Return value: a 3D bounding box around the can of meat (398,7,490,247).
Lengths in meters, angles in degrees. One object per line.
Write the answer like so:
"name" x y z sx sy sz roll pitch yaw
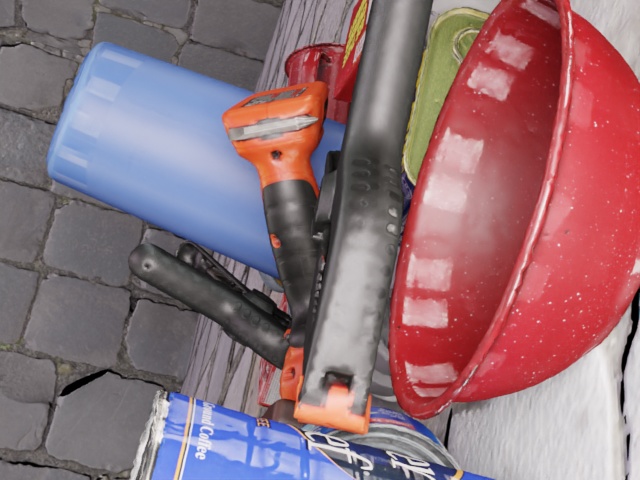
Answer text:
"can of meat" 0.065 -0.050 0.536 0.084 0.057 0.102 120 164 -69

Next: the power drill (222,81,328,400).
"power drill" -0.004 0.001 0.652 0.184 0.057 0.187 -72 -30 -77

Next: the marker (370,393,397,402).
"marker" 0.053 0.030 0.592 0.020 0.020 0.121 -122 48 -79

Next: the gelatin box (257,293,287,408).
"gelatin box" -0.034 0.103 1.001 0.073 0.030 0.089 -91 19 -64

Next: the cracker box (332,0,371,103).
"cracker box" 0.078 -0.205 0.693 0.164 0.072 0.213 133 151 -75

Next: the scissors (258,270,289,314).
"scissors" -0.014 0.001 0.915 0.016 0.096 0.201 -27 36 25

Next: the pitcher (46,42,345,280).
"pitcher" -0.071 -0.055 0.800 0.149 0.242 0.145 127 161 -54

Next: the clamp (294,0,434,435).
"clamp" 0.018 -0.021 0.450 0.165 0.036 0.210 104 176 -46

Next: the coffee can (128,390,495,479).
"coffee can" -0.001 0.118 0.360 0.103 0.140 0.103 -165 91 -82

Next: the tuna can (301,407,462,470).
"tuna can" 0.019 0.112 0.435 0.034 0.086 0.086 -128 54 -82

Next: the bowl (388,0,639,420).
"bowl" 0.076 -0.009 0.383 0.162 0.055 0.162 -165 91 -82

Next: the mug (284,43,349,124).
"mug" 0.008 -0.111 0.886 0.117 0.093 0.081 57 -143 -64

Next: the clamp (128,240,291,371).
"clamp" -0.053 0.050 0.764 0.039 0.171 0.120 -54 2 12

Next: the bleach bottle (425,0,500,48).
"bleach bottle" 0.079 -0.185 0.496 0.251 0.102 0.068 -61 4 44
